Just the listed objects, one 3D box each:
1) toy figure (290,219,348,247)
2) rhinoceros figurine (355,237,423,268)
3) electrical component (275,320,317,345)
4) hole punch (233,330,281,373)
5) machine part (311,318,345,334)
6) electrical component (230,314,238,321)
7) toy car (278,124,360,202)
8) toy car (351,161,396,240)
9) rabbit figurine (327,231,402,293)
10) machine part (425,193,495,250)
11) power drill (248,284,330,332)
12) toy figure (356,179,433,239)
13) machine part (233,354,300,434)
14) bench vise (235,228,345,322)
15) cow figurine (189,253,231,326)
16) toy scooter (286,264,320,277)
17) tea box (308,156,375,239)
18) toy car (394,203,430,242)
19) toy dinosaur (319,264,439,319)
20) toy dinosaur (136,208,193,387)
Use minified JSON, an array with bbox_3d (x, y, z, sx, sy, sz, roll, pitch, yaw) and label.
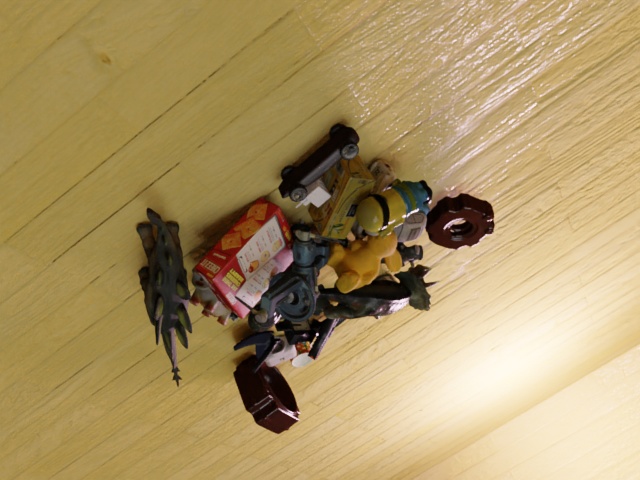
[{"bbox_3d":[-0.003,-0.006,1.287,0.154,0.058,0.064,14,87,-35],"label":"toy figure"},{"bbox_3d":[0.170,0.028,1.369,0.190,0.112,0.073,-2,132,-15],"label":"rhinoceros figurine"},{"bbox_3d":[-0.076,0.252,1.498,0.119,0.075,0.047,0,133,-34],"label":"electrical component"},{"bbox_3d":[-0.170,0.287,1.462,0.116,0.092,0.142,-47,173,-10],"label":"hole punch"},{"bbox_3d":[0.030,0.239,1.570,0.139,0.039,0.084,-33,134,10],"label":"machine part"},{"bbox_3d":[-0.201,0.164,1.365,0.078,0.045,0.102,22,120,-40],"label":"electrical component"},{"bbox_3d":[-0.001,-0.154,1.104,0.202,0.089,0.053,-40,134,14],"label":"toy car"},{"bbox_3d":[0.116,-0.089,1.246,0.056,0.074,0.201,0,133,-32],"label":"toy car"},{"bbox_3d":[0.120,0.037,1.238,0.162,0.122,0.173,11,132,-38],"label":"rabbit figurine"},{"bbox_3d":[0.362,-0.044,1.395,0.179,0.056,0.179,1,142,0],"label":"machine part"},{"bbox_3d":[-0.080,0.178,1.363,0.207,0.086,0.232,-20,171,-27],"label":"power drill"},{"bbox_3d":[0.157,-0.078,1.153,0.180,0.082,0.089,-28,131,-14],"label":"toy figure"},{"bbox_3d":[-0.151,0.444,1.561,0.087,0.202,0.200,-34,138,5],"label":"machine part"},{"bbox_3d":[-0.061,0.095,1.156,0.240,0.129,0.223,-34,145,-53],"label":"bench vise"},{"bbox_3d":[-0.241,0.106,1.242,0.127,0.086,0.194,-63,160,-22],"label":"cow figurine"},{"bbox_3d":[-0.094,0.076,1.310,0.184,0.075,0.135,-24,139,4],"label":"toy scooter"},{"bbox_3d":[0.045,-0.095,1.184,0.068,0.098,0.169,2,133,-29],"label":"tea box"},{"bbox_3d":[0.203,-0.042,1.320,0.162,0.103,0.109,-1,134,-24],"label":"toy car"},{"bbox_3d":[0.142,0.141,1.352,0.404,0.131,0.192,-4,168,-45],"label":"toy dinosaur"},{"bbox_3d":[-0.328,0.128,1.146,0.105,0.199,0.470,-9,135,-15],"label":"toy dinosaur"}]
